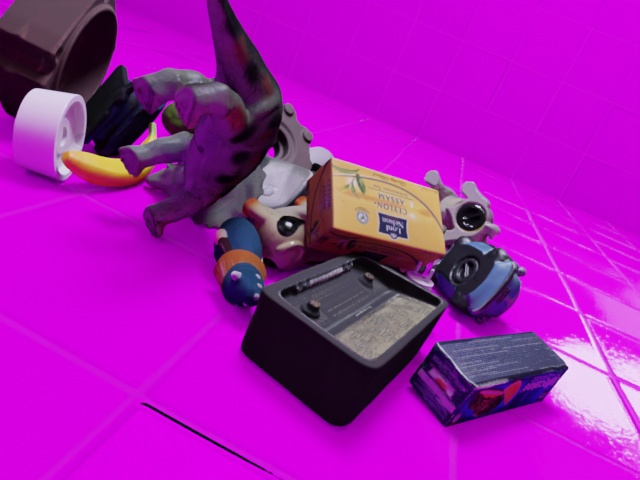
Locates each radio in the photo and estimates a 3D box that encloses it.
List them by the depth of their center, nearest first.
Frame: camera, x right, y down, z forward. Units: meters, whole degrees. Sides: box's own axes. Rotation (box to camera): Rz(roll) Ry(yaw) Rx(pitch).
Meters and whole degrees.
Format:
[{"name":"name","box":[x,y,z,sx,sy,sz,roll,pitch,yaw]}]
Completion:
[{"name":"radio","box":[0.033,0.084,0.551,0.131,0.073,0.229,32,20,21]}]

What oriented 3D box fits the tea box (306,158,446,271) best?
[{"name":"tea box","box":[0.070,-0.028,0.675,0.169,0.068,0.098,12,62,-29]}]

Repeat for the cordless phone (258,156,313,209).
[{"name":"cordless phone","box":[-0.068,-0.126,0.797,0.147,0.184,0.088,22,11,35]}]

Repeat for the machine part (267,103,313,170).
[{"name":"machine part","box":[-0.089,-0.161,0.930,0.179,0.179,0.056,6,-16,-40]}]

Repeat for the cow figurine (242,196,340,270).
[{"name":"cow figurine","box":[-0.001,-0.002,0.722,0.195,0.085,0.127,-5,35,-48]}]

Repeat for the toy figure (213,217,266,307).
[{"name":"toy figure","box":[-0.086,0.029,0.591,0.064,0.057,0.155,10,27,-17]}]

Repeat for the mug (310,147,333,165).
[{"name":"mug","box":[-0.038,-0.144,1.059,0.110,0.080,0.107,29,27,24]}]

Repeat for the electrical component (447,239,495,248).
[{"name":"electrical component","box":[0.305,0.017,1.077,0.102,0.045,0.078,18,48,-5]}]

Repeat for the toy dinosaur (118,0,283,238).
[{"name":"toy dinosaur","box":[-0.111,-0.125,0.616,0.192,0.405,0.131,-26,79,-41]}]

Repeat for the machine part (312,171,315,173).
[{"name":"machine part","box":[0.002,-0.071,0.934,0.139,0.084,0.039,18,-5,-39]}]

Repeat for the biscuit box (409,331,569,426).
[{"name":"biscuit box","box":[0.190,0.146,0.584,0.202,0.059,0.063,5,33,-40]}]

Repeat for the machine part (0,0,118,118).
[{"name":"machine part","box":[-0.377,-0.270,0.782,0.087,0.201,0.201,24,64,-10]}]

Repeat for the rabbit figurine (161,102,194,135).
[{"name":"rabbit figurine","box":[-0.211,-0.217,0.991,0.170,0.121,0.159,12,15,-35]}]

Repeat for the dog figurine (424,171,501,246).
[{"name":"dog figurine","box":[0.250,-0.024,0.976,0.172,0.121,0.190,43,2,29]}]

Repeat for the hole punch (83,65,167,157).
[{"name":"hole punch","box":[-0.296,-0.183,0.812,0.092,0.142,0.116,40,18,-37]}]

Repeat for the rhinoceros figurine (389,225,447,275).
[{"name":"rhinoceros figurine","box":[0.130,0.008,0.820,0.112,0.073,0.190,37,33,0]}]

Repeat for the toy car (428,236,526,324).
[{"name":"toy car","box":[0.243,0.067,0.813,0.103,0.109,0.162,40,1,-22]}]

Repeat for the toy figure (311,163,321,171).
[{"name":"toy figure","box":[0.062,-0.092,1.034,0.180,0.082,0.089,15,32,-35]}]
